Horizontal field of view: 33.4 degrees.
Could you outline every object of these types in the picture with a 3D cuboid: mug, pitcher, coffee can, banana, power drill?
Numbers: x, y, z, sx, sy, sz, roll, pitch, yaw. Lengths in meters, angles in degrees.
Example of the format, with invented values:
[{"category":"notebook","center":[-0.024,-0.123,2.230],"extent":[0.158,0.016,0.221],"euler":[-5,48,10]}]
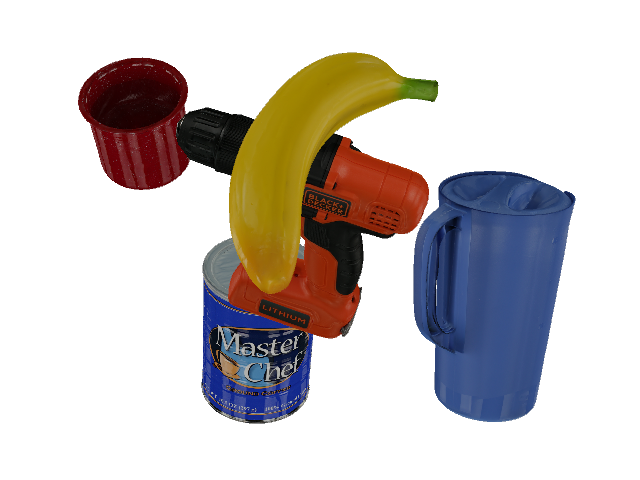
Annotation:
[{"category":"mug","center":[-0.161,-0.107,0.939],"extent":[0.093,0.117,0.081],"euler":[-15,-38,-10]},{"category":"pitcher","center":[0.170,0.060,1.086],"extent":[0.149,0.243,0.145],"euler":[5,21,8]},{"category":"coffee can","center":[-0.056,0.080,0.968],"extent":[0.103,0.140,0.103],"euler":[3,35,-2]},{"category":"banana","center":[-0.004,-0.050,0.552],"extent":[0.070,0.037,0.197],"euler":[21,46,18]},{"category":"power drill","center":[-0.024,-0.011,0.804],"extent":[0.184,0.057,0.188],"euler":[20,-36,5]}]

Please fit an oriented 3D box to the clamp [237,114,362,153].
[{"category":"clamp","center":[-0.016,-0.094,1.113],"extent":[0.120,0.039,0.172],"euler":[-14,39,-22]}]
